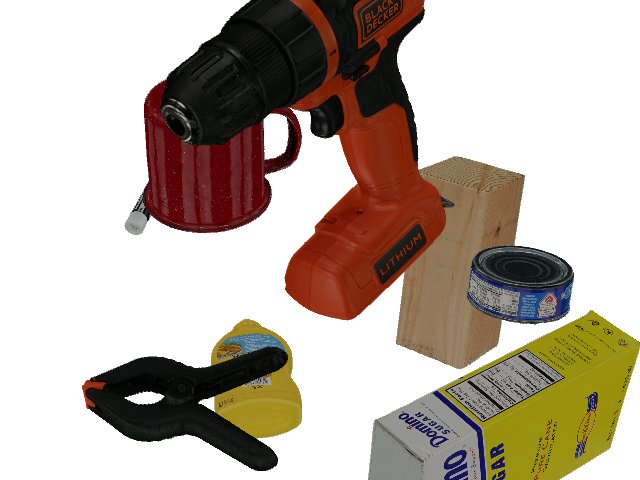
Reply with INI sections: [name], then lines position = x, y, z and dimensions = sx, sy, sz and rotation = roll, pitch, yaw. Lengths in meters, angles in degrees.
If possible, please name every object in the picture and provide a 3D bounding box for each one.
[power drill]
position = 0.005, -0.050, 0.548
dimensions = 0.057, 0.187, 0.184
rotation = 26, 52, 34
[wood block]
position = 0.153, 0.023, 1.180
dimensions = 0.090, 0.206, 0.090
rotation = 20, 25, 32
[clamp]
position = -0.107, 0.126, 0.887
dimensions = 0.171, 0.039, 0.120
rotation = 12, 38, 6
[mustard bottle]
position = -0.079, 0.150, 1.245
dimensions = 0.096, 0.058, 0.191
rotation = -5, 30, -6
[mug]
position = -0.069, -0.067, 0.749
dimensions = 0.117, 0.081, 0.093
rotation = -10, 39, -15
[tuna can]
position = 0.166, 0.035, 0.888
dimensions = 0.086, 0.034, 0.086
rotation = 3, 23, -1
[marker]
position = -0.169, -0.053, 1.087
dimensions = 0.020, 0.020, 0.121
rotation = 0, 44, 20
[sugar box]
position = 0.107, 0.115, 0.623
dimensions = 0.175, 0.093, 0.048
rotation = -24, 42, -33
